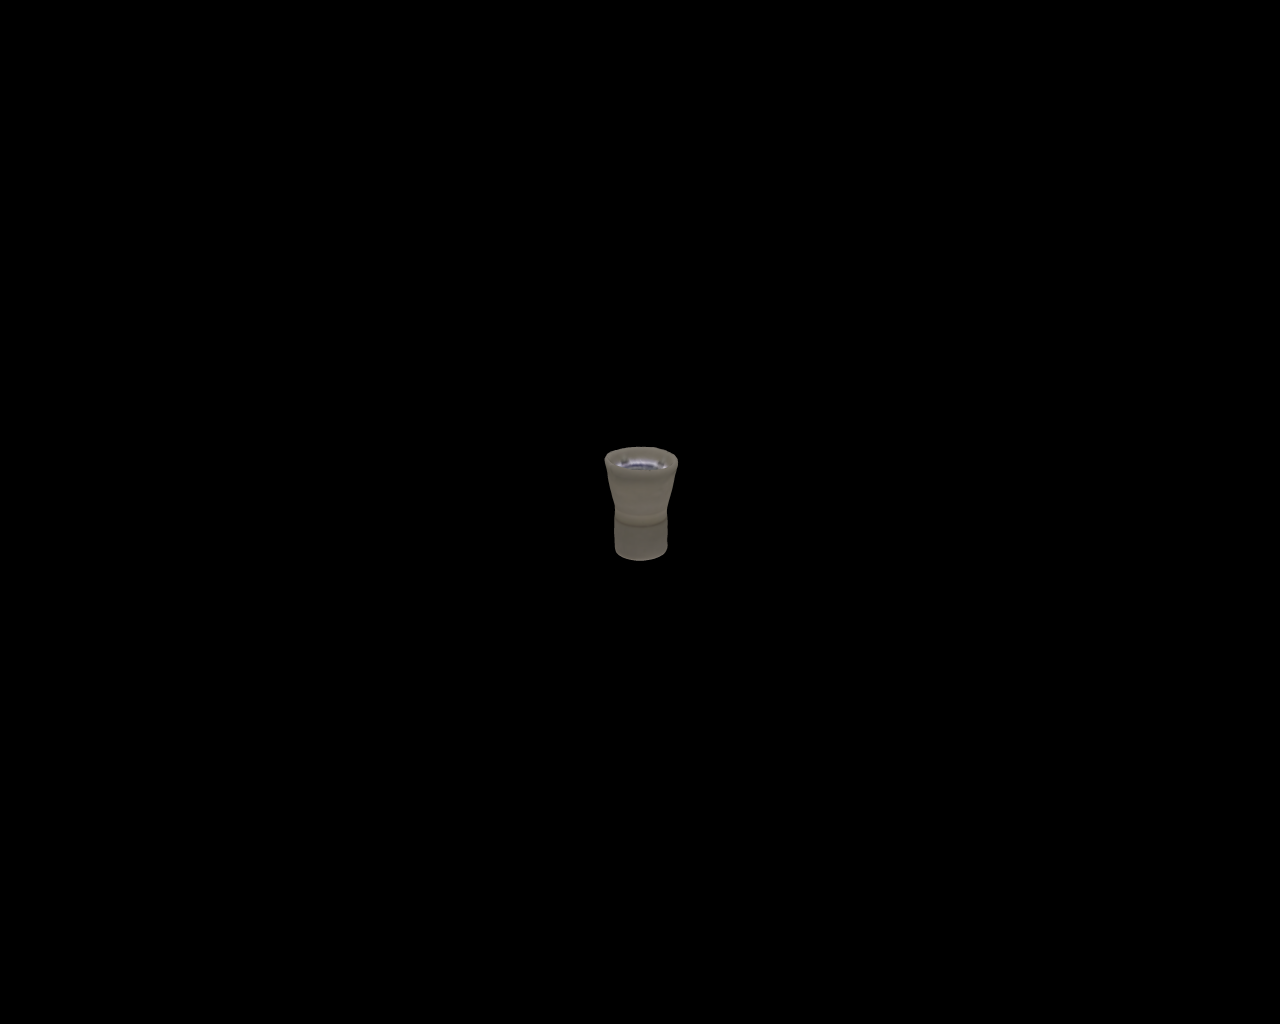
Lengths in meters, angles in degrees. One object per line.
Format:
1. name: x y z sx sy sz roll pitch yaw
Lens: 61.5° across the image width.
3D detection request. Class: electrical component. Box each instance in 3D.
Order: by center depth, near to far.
1. electrical component: 0.001 -0.003 0.650 0.044 0.065 0.044 0 22 0
